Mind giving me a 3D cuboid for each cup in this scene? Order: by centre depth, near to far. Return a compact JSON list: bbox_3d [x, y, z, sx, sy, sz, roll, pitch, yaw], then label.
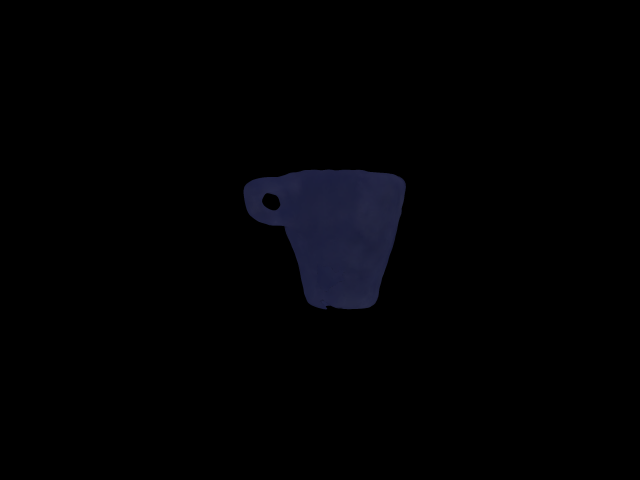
[{"bbox_3d":[0.004,0.001,0.400,0.118,0.095,0.091,0,0,-28],"label":"cup"}]
